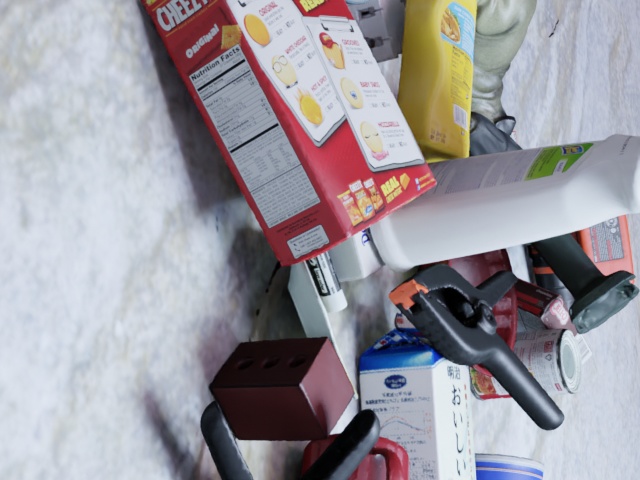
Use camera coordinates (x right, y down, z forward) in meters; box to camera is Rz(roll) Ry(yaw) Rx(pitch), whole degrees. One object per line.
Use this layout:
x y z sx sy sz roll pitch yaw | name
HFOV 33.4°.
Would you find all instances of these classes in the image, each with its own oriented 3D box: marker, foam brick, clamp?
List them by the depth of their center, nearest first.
-0.038 0.180 0.703 0.120 0.039 0.171 16 99 -15 | clamp
-0.026 0.105 0.747 0.053 0.078 0.051 -54 129 -49 | foam brick
-0.006 0.001 0.861 0.020 0.020 0.121 -40 115 -55 | marker
0.138 0.082 0.926 0.209 0.036 0.164 18 45 -48 | clamp

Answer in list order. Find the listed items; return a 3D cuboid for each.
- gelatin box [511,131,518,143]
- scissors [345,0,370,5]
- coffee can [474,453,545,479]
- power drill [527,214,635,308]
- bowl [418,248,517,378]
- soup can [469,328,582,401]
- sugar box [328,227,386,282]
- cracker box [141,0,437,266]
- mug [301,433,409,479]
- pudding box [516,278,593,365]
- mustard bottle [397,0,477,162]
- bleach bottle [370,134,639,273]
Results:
0.200 -0.085 1.210 0.089 0.030 0.073 -11 91 -58 | gelatin box
-0.018 -0.241 0.860 0.096 0.016 0.201 -37 127 -5 | scissors
0.152 0.273 0.971 0.102 0.103 0.140 32 56 -51 | coffee can
0.291 0.020 1.221 0.188 0.057 0.184 -177 -104 -80 | power drill
0.138 0.056 1.049 0.161 0.055 0.162 21 65 -55 | bowl
0.212 0.129 1.105 0.068 0.102 0.068 23 63 -55 | soup can
0.052 -0.031 0.941 0.175 0.048 0.093 -24 103 -54 | sugar box
-0.017 -0.104 0.780 0.214 0.072 0.164 62 32 -2 | cracker box
0.029 0.190 0.789 0.093 0.117 0.081 15 58 -16 | mug
0.237 0.090 1.166 0.039 0.090 0.113 -46 129 -15 | pudding box
0.104 -0.165 0.935 0.096 0.058 0.191 18 75 -59 | mustard bottle
0.169 -0.034 0.845 0.068 0.251 0.102 64 38 -25 | bleach bottle
